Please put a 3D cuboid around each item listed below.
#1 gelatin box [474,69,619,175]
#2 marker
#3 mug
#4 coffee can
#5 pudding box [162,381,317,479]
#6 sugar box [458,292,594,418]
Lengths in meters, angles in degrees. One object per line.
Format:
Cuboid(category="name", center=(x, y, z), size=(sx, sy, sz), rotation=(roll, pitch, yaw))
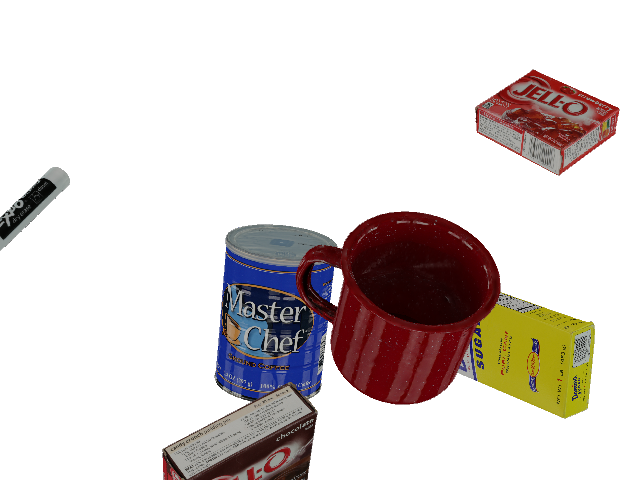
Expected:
Cuboid(category="gelatin box", center=(0.181, -0.097, 0.858), size=(0.073, 0.030, 0.089), rotation=(-33, 49, -27))
Cuboid(category="marker", center=(-0.231, -0.013, 0.800), size=(0.020, 0.020, 0.121), rotation=(0, 39, 37))
Cuboid(category="mug", center=(0.040, 0.040, 0.636), size=(0.117, 0.082, 0.093), rotation=(19, 46, 6))
Cuboid(category="coffee can", center=(-0.042, 0.066, 0.992), size=(0.103, 0.140, 0.103), rotation=(6, 17, -2))
Cuboid(category="pudding box", center=(-0.059, 0.163, 0.775), size=(0.113, 0.090, 0.039), rotation=(-27, 55, -29))
Cuboid(category="sugar box", center=(0.193, 0.107, 1.091), size=(0.048, 0.093, 0.177), rotation=(-12, 20, -41))
